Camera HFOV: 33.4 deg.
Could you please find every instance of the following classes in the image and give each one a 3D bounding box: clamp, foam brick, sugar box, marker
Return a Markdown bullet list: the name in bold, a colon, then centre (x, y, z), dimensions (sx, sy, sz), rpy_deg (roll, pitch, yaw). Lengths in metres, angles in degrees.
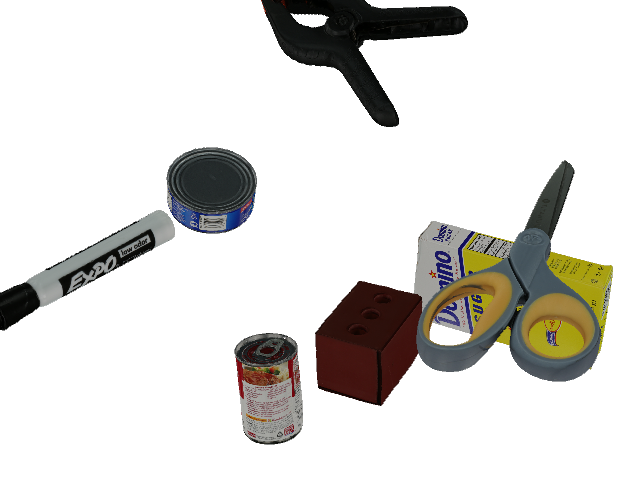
- **clamp**: centre (0.031, -0.173, 0.870), dimensions (0.172, 0.120, 0.039), rpy_deg (37, -23, 22)
- **foam brick**: centre (0.036, 0.074, 0.780), dimensions (0.053, 0.051, 0.078), rpy_deg (12, 34, 23)
- **sugar box**: centre (0.175, 0.049, 0.987), dimensions (0.176, 0.093, 0.048), rpy_deg (13, 33, 21)
- **marker**: centre (-0.132, 0.016, 0.587), dimensions (0.120, 0.020, 0.020), rpy_deg (-31, 20, -36)

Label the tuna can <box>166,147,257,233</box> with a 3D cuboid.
- **tuna can**: centre (-0.105, -0.048, 1.025), dimensions (0.086, 0.086, 0.034), rpy_deg (0, -40, -8)

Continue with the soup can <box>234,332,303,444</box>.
- **soup can**: centre (-0.055, 0.161, 1.160), dimensions (0.068, 0.102, 0.068), rpy_deg (-3, 24, 1)

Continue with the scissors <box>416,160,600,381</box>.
- **scissors**: centre (0.126, 0.013, 0.564), dimensions (0.096, 0.016, 0.201), rpy_deg (21, 42, 32)
